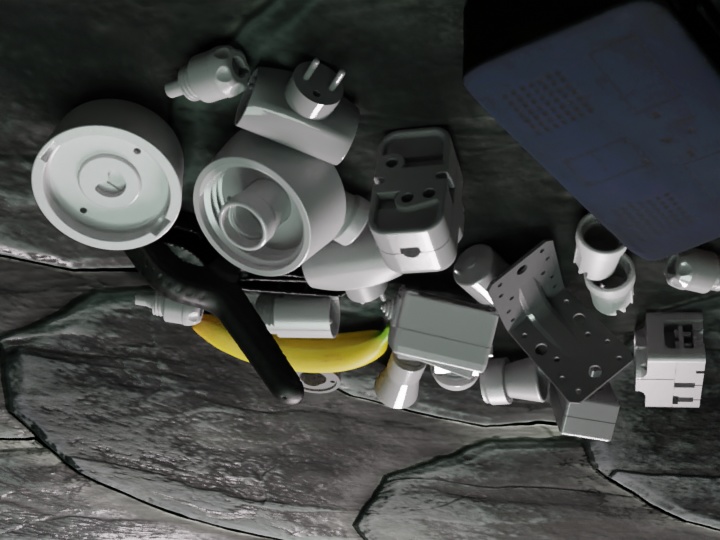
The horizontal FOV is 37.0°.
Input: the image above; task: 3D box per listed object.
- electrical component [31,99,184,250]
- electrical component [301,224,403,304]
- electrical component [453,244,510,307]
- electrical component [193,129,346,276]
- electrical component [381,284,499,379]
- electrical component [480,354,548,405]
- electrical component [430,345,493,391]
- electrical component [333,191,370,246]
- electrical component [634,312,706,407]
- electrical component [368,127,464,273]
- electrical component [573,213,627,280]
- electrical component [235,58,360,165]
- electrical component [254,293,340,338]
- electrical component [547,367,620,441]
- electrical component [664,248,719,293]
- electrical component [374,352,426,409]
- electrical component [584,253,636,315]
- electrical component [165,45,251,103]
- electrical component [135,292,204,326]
[{"bbox_3d":[-0.183,-0.076,0.801,0.108,0.060,0.108,0,128,0],"label":"electrical component"},{"bbox_3d":[0.000,0.000,0.886,0.077,0.043,0.079,-8,134,16],"label":"electrical component"},{"bbox_3d":[0.111,0.011,0.890,0.040,0.040,0.078,-19,138,34],"label":"electrical component"},{"bbox_3d":[-0.072,-0.046,0.790,0.108,0.060,0.108,15,127,21],"label":"electrical component"},{"bbox_3d":[0.062,0.052,0.919,0.096,0.061,0.061,13,-176,-4],"label":"electrical component"},{"bbox_3d":[0.145,0.104,1.013,0.055,0.045,0.045,-7,143,22],"label":"electrical component"},{"bbox_3d":[0.089,0.078,0.989,0.066,0.048,0.055,3,138,8],"label":"electrical component"},{"bbox_3d":[-0.021,-0.047,0.836,0.046,0.040,0.040,30,141,-20],"label":"electrical component"},{"bbox_3d":[0.271,0.080,0.947,0.056,0.050,0.089,-1,145,13],"label":"electrical component"},{"bbox_3d":[0.042,-0.047,0.771,0.054,0.095,0.059,-4,144,17],"label":"electrical component"},{"bbox_3d":[0.186,-0.018,0.834,0.040,0.040,0.046,5,150,5],"label":"electrical component"},{"bbox_3d":[-0.036,-0.115,0.735,0.077,0.043,0.079,20,143,-17],"label":"electrical component"},{"bbox_3d":[-0.062,0.039,0.965,0.081,0.043,0.043,0,145,12],"label":"electrical component"},{"bbox_3d":[0.207,0.102,0.981,0.047,0.083,0.075,9,108,-1],"label":"electrical component"},{"bbox_3d":[0.274,0.002,0.848,0.061,0.035,0.035,12,146,-10],"label":"electrical component"},{"bbox_3d":[0.042,0.098,1.033,0.044,0.044,0.065,12,141,-5],"label":"electrical component"},{"bbox_3d":[0.204,0.011,0.873,0.040,0.040,0.046,-3,149,16],"label":"electrical component"},{"bbox_3d":[-0.107,-0.131,0.736,0.061,0.035,0.035,-11,141,30],"label":"electrical component"},{"bbox_3d":[-0.175,0.031,0.985,0.061,0.035,0.035,9,146,3],"label":"electrical component"}]
